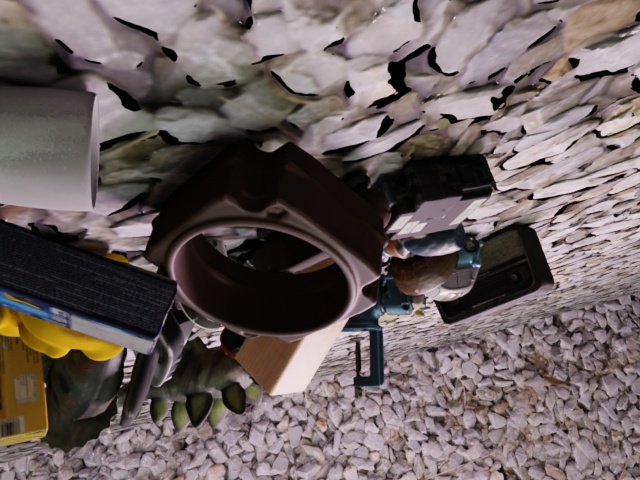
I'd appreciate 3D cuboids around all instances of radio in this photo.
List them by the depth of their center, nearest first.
[{"bbox_3d":[0.325,0.074,1.047,0.073,0.131,0.229,1,155,-45],"label":"radio"}]

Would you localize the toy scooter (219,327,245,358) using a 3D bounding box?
[{"bbox_3d":[-0.097,0.149,0.927,0.184,0.075,0.135,-31,168,-29],"label":"toy scooter"}]

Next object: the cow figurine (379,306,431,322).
[{"bbox_3d":[0.152,0.136,1.167,0.127,0.085,0.195,-22,160,36],"label":"cow figurine"}]

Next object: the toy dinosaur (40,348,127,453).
[{"bbox_3d":[-0.332,0.188,0.765,0.131,0.192,0.405,-5,160,-32],"label":"toy dinosaur"}]

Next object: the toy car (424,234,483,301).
[{"bbox_3d":[0.226,0.057,0.971,0.162,0.103,0.109,-9,158,-25],"label":"toy car"}]

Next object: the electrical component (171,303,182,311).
[{"bbox_3d":[-0.210,0.124,0.899,0.078,0.045,0.102,-30,156,31],"label":"electrical component"}]

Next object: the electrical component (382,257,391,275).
[{"bbox_3d":[0.052,0.043,0.875,0.119,0.048,0.074,-15,161,-1],"label":"electrical component"}]

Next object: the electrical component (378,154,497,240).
[{"bbox_3d":[0.132,-0.051,0.666,0.134,0.058,0.115,-8,157,-21],"label":"electrical component"}]

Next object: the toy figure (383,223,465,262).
[{"bbox_3d":[0.134,0.001,0.789,0.155,0.058,0.064,-8,128,36],"label":"toy figure"}]

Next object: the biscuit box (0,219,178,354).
[{"bbox_3d":[-0.239,0.040,0.493,0.203,0.063,0.059,23,147,-12],"label":"biscuit box"}]

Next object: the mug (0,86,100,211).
[{"bbox_3d":[-0.208,-0.059,0.364,0.107,0.081,0.109,4,160,-20],"label":"mug"}]

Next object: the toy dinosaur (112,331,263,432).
[{"bbox_3d":[-0.224,0.246,0.999,0.472,0.198,0.105,-15,157,-6],"label":"toy dinosaur"}]

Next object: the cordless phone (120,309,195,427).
[{"bbox_3d":[-0.256,0.196,0.790,0.089,0.184,0.146,21,137,-14],"label":"cordless phone"}]

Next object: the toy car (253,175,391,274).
[{"bbox_3d":[-0.001,-0.002,0.649,0.202,0.089,0.053,-28,161,33],"label":"toy car"}]

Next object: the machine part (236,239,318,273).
[{"bbox_3d":[-0.039,0.021,0.733,0.139,0.039,0.084,-22,131,13],"label":"machine part"}]

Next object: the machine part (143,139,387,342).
[{"bbox_3d":[-0.052,0.014,0.536,0.201,0.087,0.201,-29,125,36],"label":"machine part"}]

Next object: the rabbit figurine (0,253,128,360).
[{"bbox_3d":[-0.320,0.079,0.598,0.173,0.121,0.162,-6,176,36],"label":"rabbit figurine"}]

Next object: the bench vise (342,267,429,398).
[{"bbox_3d":[0.096,0.175,1.017,0.224,0.240,0.128,-3,167,12],"label":"bench vise"}]

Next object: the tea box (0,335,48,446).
[{"bbox_3d":[-0.417,0.179,0.703,0.098,0.169,0.068,-2,155,-31],"label":"tea box"}]
